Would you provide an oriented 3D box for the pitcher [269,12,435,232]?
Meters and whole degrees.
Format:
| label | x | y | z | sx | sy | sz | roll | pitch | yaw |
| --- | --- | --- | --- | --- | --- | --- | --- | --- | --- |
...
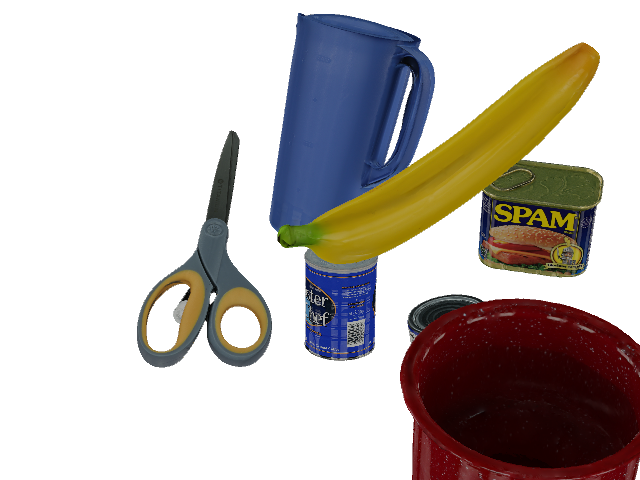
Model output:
| label | x | y | z | sx | sy | sz | roll | pitch | yaw |
| --- | --- | --- | --- | --- | --- | --- | --- | --- | --- |
| pitcher | 0.026 | -0.115 | 1.149 | 0.145 | 0.243 | 0.149 | 10 | 18 | -7 |

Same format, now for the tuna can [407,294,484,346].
| label | x | y | z | sx | sy | sz | roll | pitch | yaw |
| --- | --- | --- | --- | --- | --- | --- | --- | --- | --- |
| tuna can | 0.132 | 0.089 | 1.084 | 0.086 | 0.034 | 0.086 | -9 | 24 | 4 |

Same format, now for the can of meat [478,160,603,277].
| label | x | y | z | sx | sy | sz | roll | pitch | yaw |
| --- | --- | --- | --- | --- | --- | --- | --- | --- | --- |
| can of meat | 0.189 | -0.018 | 0.930 | 0.102 | 0.084 | 0.057 | 8 | 41 | 13 |

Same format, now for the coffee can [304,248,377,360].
| label | x | y | z | sx | sy | sz | roll | pitch | yaw |
| --- | --- | --- | --- | --- | --- | --- | --- | --- | --- |
| coffee can | 0.028 | 0.085 | 1.512 | 0.103 | 0.140 | 0.103 | 0 | 21 | 0 |

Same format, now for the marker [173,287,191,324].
| label | x | y | z | sx | sy | sz | roll | pitch | yaw |
| --- | --- | --- | --- | --- | --- | --- | --- | --- | --- |
| marker | -0.115 | 0.045 | 1.036 | 0.020 | 0.020 | 0.121 | 0 | 25 | 12 |

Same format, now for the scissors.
| label | x | y | z | sx | sy | sz | roll | pitch | yaw |
| --- | --- | --- | --- | --- | --- | --- | --- | --- | --- |
| scissors | -0.058 | 0.008 | 0.735 | 0.096 | 0.201 | 0.016 | 20 | -35 | 8 |

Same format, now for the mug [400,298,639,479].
| label | x | y | z | sx | sy | sz | roll | pitch | yaw |
| --- | --- | --- | --- | --- | --- | --- | --- | --- | --- |
| mug | 0.088 | 0.083 | 0.399 | 0.117 | 0.081 | 0.093 | 5 | 36 | 9 |

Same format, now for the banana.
| label | x | y | z | sx | sy | sz | roll | pitch | yaw |
| --- | --- | --- | --- | --- | --- | --- | --- | --- | --- |
| banana | 0.070 | -0.038 | 0.592 | 0.198 | 0.037 | 0.069 | -33 | -12 | 0 |
